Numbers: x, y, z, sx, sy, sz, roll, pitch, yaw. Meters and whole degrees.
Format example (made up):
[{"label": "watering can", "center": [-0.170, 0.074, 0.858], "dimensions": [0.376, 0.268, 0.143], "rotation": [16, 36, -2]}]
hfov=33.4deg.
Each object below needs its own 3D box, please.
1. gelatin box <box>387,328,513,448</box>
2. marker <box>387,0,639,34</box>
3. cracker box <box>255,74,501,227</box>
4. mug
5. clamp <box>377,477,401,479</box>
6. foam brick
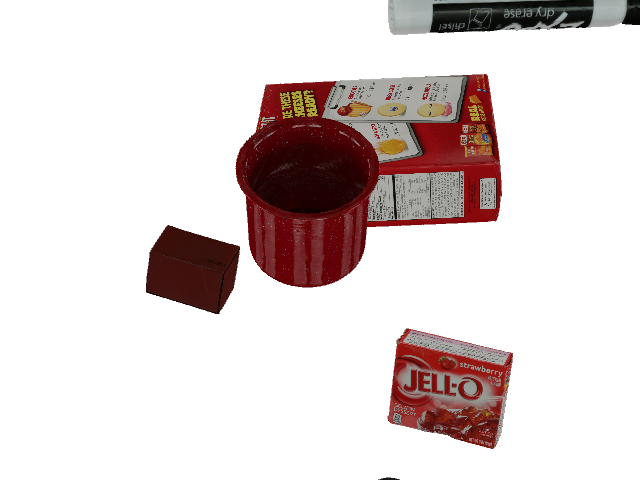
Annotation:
[{"label": "gelatin box", "center": [0.100, 0.115, 0.832], "dimensions": [0.089, 0.073, 0.030], "rotation": [12, 23, 18]}, {"label": "marker", "center": [0.088, -0.093, 0.425], "dimensions": [0.121, 0.020, 0.020], "rotation": [-2, 0, -3]}, {"label": "cracker box", "center": [0.051, -0.081, 0.968], "dimensions": [0.214, 0.072, 0.164], "rotation": [-3, 36, 6]}, {"label": "mug", "center": [-0.014, -0.031, 0.723], "dimensions": [0.093, 0.117, 0.081], "rotation": [-19, -37, -16]}, {"label": "clamp", "center": [-0.028, 0.208, 0.637], "dimensions": [0.210, 0.036, 0.164], "rotation": [-5, 27, 2]}, {"label": "foam brick", "center": [-0.125, 0.028, 1.042], "dimensions": [0.078, 0.051, 0.053], "rotation": [17, 34, 7]}]
